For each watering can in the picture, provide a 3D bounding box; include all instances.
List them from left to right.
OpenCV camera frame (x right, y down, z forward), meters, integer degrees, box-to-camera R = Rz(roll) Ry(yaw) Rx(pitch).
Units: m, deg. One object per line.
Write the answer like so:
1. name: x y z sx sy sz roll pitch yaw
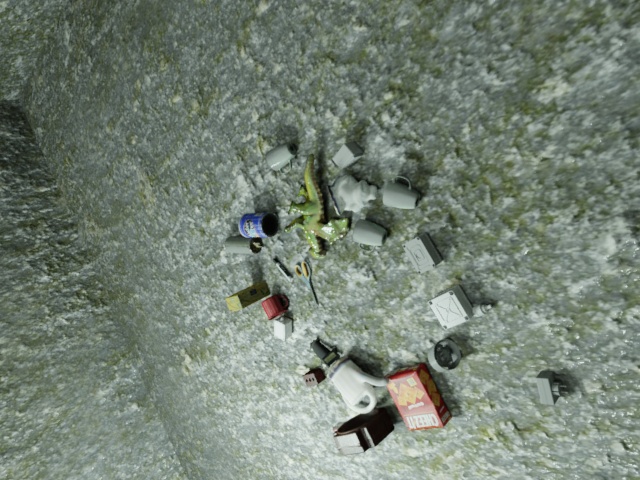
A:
1. watering can: 0.142 0.536 1.964 0.227 0.105 0.339 46 142 20

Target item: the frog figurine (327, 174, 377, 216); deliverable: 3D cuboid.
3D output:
1. frog figurine: 0.118 -0.166 1.785 0.159 0.122 0.138 -19 83 8

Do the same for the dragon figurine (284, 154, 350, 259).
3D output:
1. dragon figurine: 0.006 -0.096 1.911 0.244 0.124 0.401 26 124 12
